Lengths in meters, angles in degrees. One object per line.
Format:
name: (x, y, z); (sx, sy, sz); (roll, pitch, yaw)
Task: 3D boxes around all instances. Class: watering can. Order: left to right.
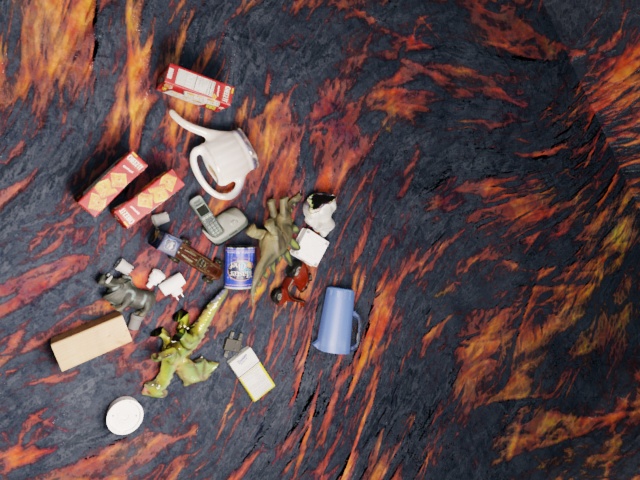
watering can: (-0.340, -0.308, 1.722); (0.227, 0.104, 0.344); (-32, 105, -24)

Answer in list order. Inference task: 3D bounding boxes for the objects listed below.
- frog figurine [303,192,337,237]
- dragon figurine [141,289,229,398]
frog figurine: (0.006, -0.097, 1.925); (0.139, 0.124, 0.156); (-47, 148, -26)
dragon figurine: (-0.425, 0.367, 1.719); (0.414, 0.123, 0.238); (-36, 125, -20)
